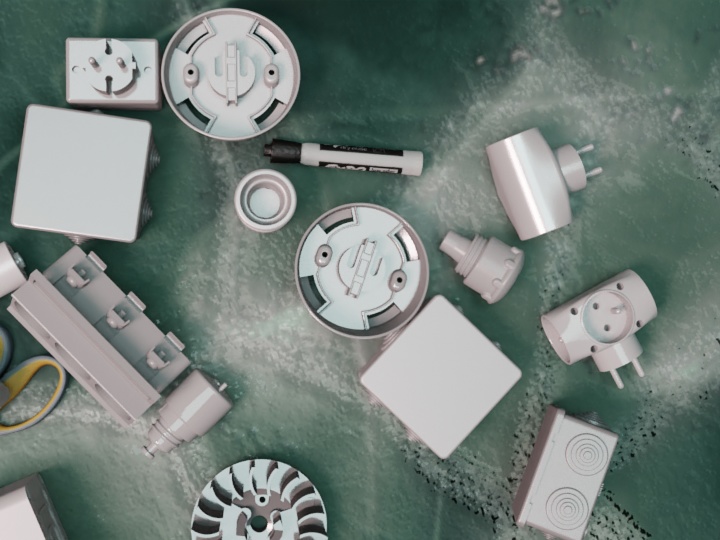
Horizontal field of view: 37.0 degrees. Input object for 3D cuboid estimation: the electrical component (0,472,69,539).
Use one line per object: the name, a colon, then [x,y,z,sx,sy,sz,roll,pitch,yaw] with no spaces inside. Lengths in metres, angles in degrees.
electrical component: [-0.240,0.210,0.764,0.057,0.078,0.113,-23,92,-9]

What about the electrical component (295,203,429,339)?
electrical component: [0.000,0.000,0.797,0.099,0.064,0.099,0,90,-6]

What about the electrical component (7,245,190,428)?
electrical component: [-0.186,0.047,0.776,0.121,0.079,0.063,46,64,-4]

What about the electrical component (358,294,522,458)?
electrical component: [0.057,0.078,0.810,0.100,0.048,0.099,44,86,-4]

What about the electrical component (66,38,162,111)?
electrical component: [-0.178,-0.143,0.772,0.066,0.077,0.047,0,90,-6]

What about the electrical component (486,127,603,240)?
electrical component: [0.146,-0.072,0.822,0.079,0.044,0.077,-21,92,-6]

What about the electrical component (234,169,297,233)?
electrical component: [-0.070,-0.050,0.794,0.045,0.055,0.045,0,90,-6]

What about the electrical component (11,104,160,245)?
electrical component: [-0.199,-0.068,0.784,0.100,0.048,0.099,8,89,-6]

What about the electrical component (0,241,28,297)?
electrical component: [-0.275,0.008,0.780,0.065,0.044,0.044,-29,93,-10]

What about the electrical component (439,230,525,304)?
electrical component: [0.090,-0.008,0.817,0.062,0.048,0.048,32,87,2]

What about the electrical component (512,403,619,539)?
electrical component: [0.151,0.150,0.796,0.048,0.100,0.099,20,88,7]

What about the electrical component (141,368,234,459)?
electrical component: [-0.129,0.108,0.795,0.078,0.040,0.040,-44,94,-4]

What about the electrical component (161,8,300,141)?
electrical component: [-0.094,-0.141,0.787,0.099,0.064,0.099,0,90,-6]

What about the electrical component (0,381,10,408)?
electrical component: [-0.352,0.064,0.752,0.186,0.060,0.105,42,88,2]

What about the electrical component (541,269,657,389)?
electrical component: [0.192,0.052,0.826,0.077,0.044,0.079,-28,92,-5]
